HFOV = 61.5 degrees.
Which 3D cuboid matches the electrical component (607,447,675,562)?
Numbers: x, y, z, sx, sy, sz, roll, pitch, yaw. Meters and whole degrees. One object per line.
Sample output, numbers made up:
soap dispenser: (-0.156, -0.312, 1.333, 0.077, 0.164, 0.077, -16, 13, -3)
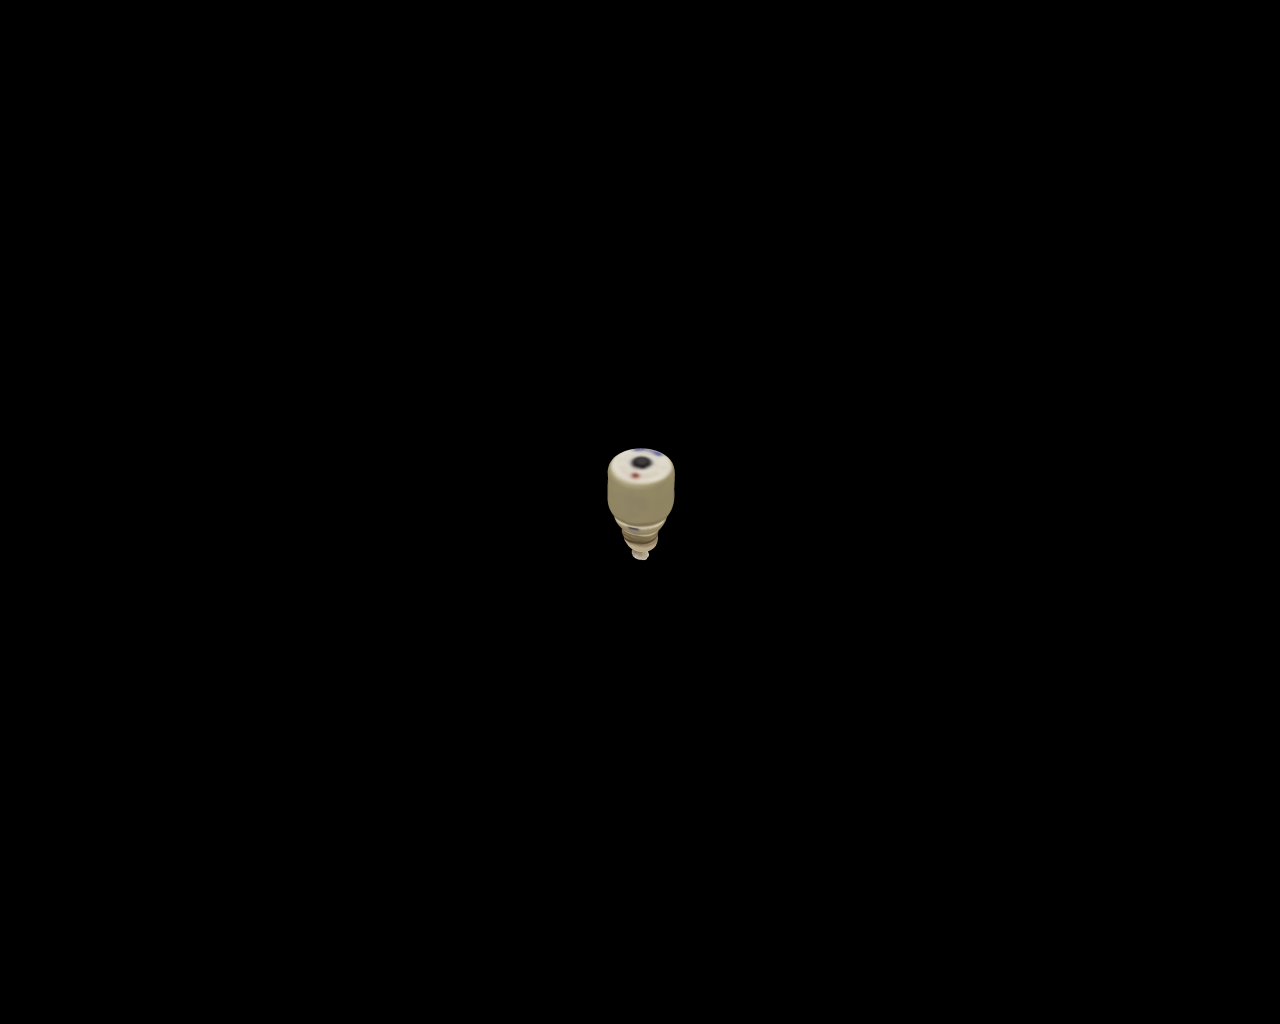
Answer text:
electrical component: (0.001, -0.003, 0.650, 0.040, 0.078, 0.040, 0, 39, 0)
